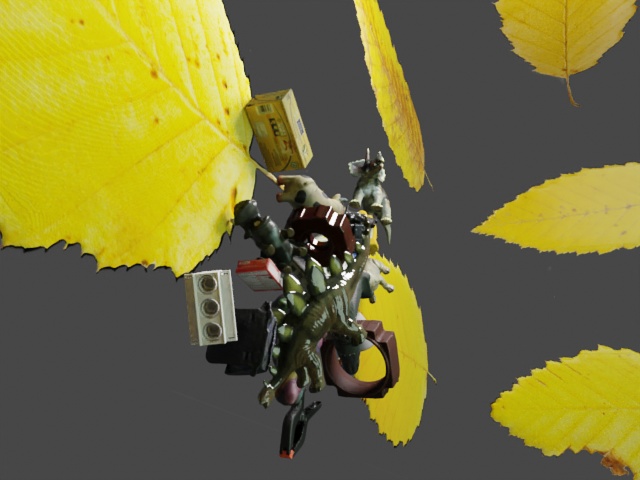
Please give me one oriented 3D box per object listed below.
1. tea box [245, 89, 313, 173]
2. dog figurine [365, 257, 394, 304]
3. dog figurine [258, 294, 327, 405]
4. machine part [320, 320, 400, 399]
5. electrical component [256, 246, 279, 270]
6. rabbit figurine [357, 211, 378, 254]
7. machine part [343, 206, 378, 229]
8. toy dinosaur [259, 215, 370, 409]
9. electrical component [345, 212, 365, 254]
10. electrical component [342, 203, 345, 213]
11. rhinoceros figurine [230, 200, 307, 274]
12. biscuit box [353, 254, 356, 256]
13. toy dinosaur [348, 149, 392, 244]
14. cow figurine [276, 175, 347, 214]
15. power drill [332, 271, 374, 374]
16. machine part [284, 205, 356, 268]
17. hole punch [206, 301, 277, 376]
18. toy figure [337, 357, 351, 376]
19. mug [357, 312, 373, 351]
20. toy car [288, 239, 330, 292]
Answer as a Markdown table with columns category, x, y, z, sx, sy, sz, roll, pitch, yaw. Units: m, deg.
| category | x | y | z | sx | sy | sz | roll | pitch | yaw |
| --- | --- | --- | --- | --- | --- | --- | --- | --- | --- |
| tea box | -0.090 | -0.243 | 1.214 | 0.068 | 0.098 | 0.169 | -66 | 146 | -48 |
| dog figurine | 0.133 | 0.105 | 1.732 | 0.190 | 0.121 | 0.172 | 29 | 24 | -45 |
| dog figurine | -0.068 | 0.247 | 1.164 | 0.219 | 0.109 | 0.191 | -66 | 146 | -46 |
| machine part | 0.107 | 0.322 | 1.457 | 0.087 | 0.201 | 0.201 | -32 | 116 | -64 |
| electrical component | -0.115 | 0.038 | 1.196 | 0.094 | 0.021 | 0.063 | 33 | 55 | -63 |
| rabbit figurine | 0.122 | -0.007 | 1.724 | 0.173 | 0.122 | 0.162 | 78 | 9 | -57 |
| machine part | 0.106 | -0.066 | 1.631 | 0.039 | 0.139 | 0.084 | 98 | 3 | -51 |
| toy dinosaur | 0.007 | 0.142 | 1.105 | 0.198 | 0.105 | 0.471 | 55 | 52 | -20 |
| electrical component | 0.099 | -0.020 | 1.534 | 0.134 | 0.058 | 0.114 | -124 | -146 | -79 |
| electrical component | 0.018 | -0.071 | 1.488 | 0.119 | 0.075 | 0.047 | -26 | 111 | -64 |
| rhinoceros figurine | -0.107 | -0.010 | 1.104 | 0.073 | 0.112 | 0.190 | -48 | 133 | -11 |
| biscuit box | 0.073 | 0.131 | 1.599 | 0.059 | 0.063 | 0.202 | 33 | 56 | -65 |
| toy dinosaur | 0.189 | -0.152 | 1.894 | 0.404 | 0.131 | 0.192 | 62 | 31 | -57 |
| cow figurine | -0.013 | -0.095 | 1.340 | 0.194 | 0.127 | 0.085 | 45 | 48 | -56 |
| power drill | 0.078 | 0.191 | 1.345 | 0.207 | 0.086 | 0.231 | -63 | 147 | -43 |
| machine part | -0.003 | -0.004 | 1.297 | 0.056 | 0.180 | 0.179 | -65 | 144 | -47 |
| hole punch | -0.136 | 0.191 | 0.998 | 0.092 | 0.116 | 0.142 | 68 | 27 | -54 |
| toy figure | 0.079 | 0.333 | 1.583 | 0.064 | 0.058 | 0.154 | 48 | 47 | -49 |
| mug | 0.123 | 0.277 | 1.674 | 0.109 | 0.081 | 0.107 | -39 | 114 | -58 |
| toy car | -0.031 | 0.070 | 1.234 | 0.202 | 0.056 | 0.073 | 46 | 29 | 21 |
